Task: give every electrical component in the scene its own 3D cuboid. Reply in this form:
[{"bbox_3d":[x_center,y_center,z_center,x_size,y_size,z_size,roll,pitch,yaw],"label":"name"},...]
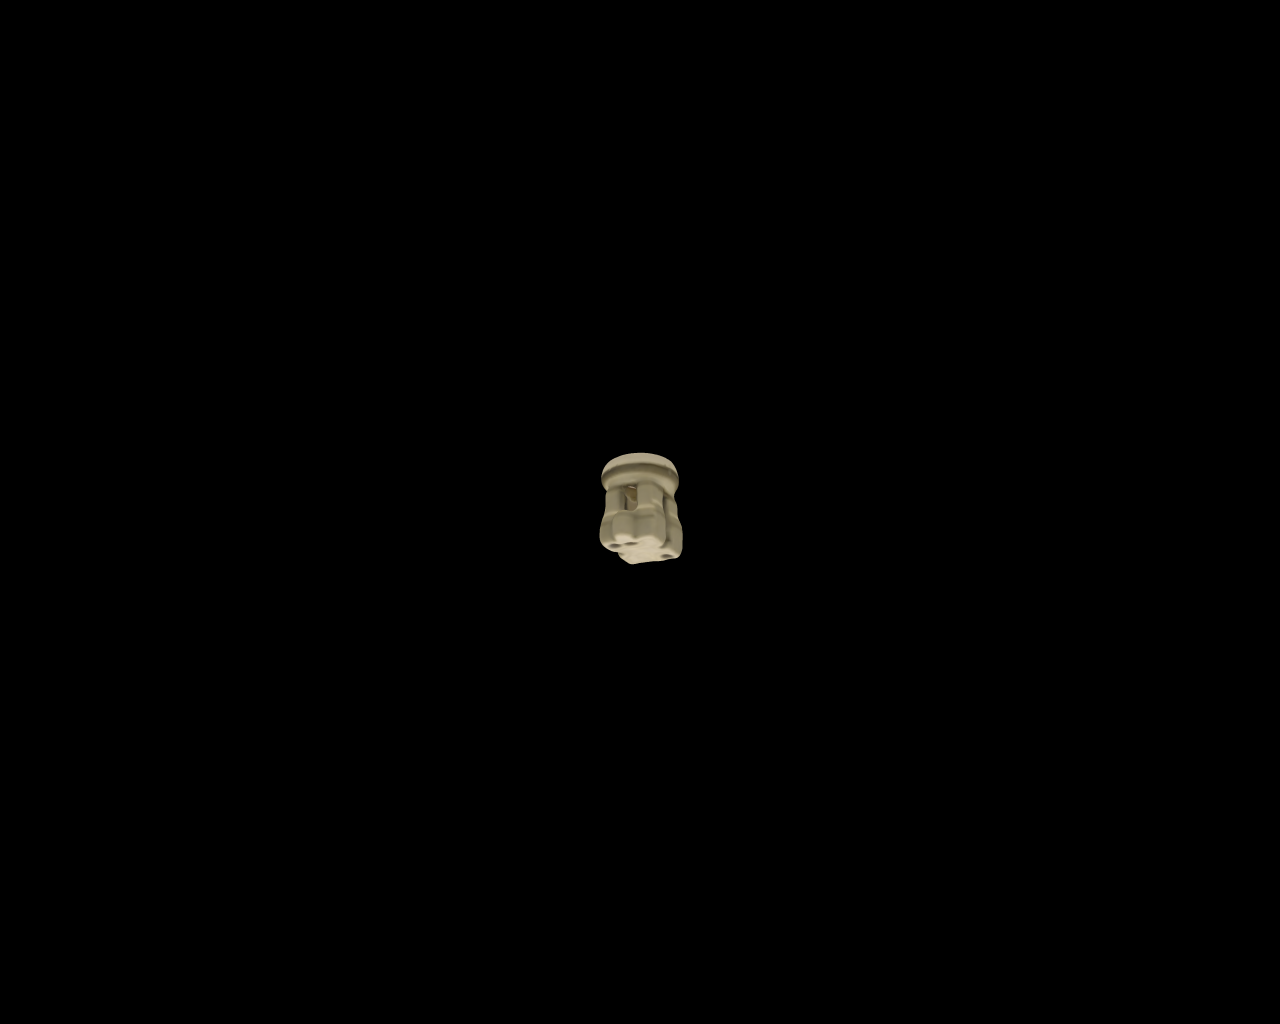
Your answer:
[{"bbox_3d":[0.001,-0.003,0.650,0.048,0.055,0.066,-9,-24,22],"label":"electrical component"}]
